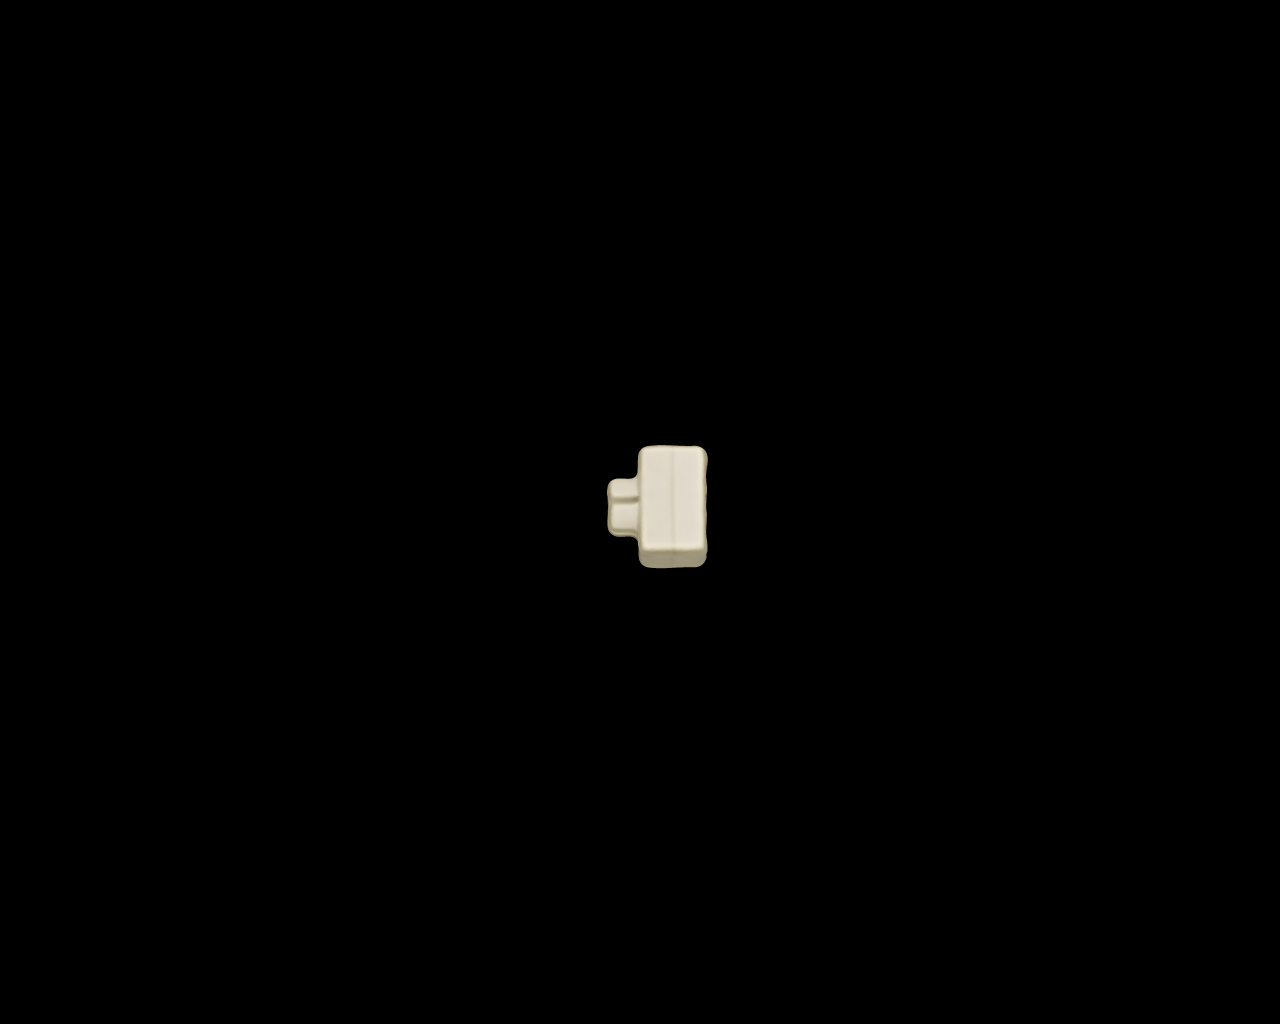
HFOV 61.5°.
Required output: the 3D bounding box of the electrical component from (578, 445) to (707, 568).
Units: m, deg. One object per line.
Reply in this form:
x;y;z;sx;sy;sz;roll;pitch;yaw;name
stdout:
0.001;-0.003;0.650;0.077;0.066;0.047;0;-15;0;electrical component
